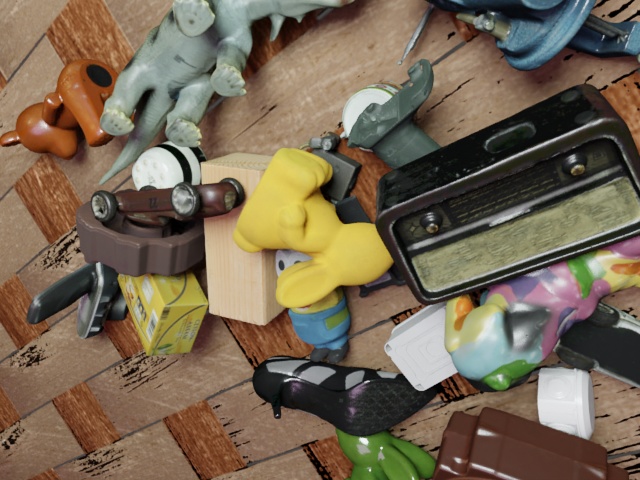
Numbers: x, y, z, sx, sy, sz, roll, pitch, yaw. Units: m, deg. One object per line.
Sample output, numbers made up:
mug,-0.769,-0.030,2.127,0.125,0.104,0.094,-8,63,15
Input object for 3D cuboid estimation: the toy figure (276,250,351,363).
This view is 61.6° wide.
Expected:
toy figure,-0.005,0.071,0.709,0.082,0.089,0.180,-11,111,15

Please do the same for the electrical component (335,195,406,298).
electrical component,0.058,0.006,0.662,0.075,0.048,0.119,-18,115,27

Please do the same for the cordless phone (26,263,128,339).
cordless phone,-0.378,0.103,0.829,0.089,0.184,0.146,33,117,6

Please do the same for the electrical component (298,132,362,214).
electrical component,0.004,-0.082,0.672,0.078,0.045,0.102,35,118,12

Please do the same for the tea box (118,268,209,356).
tea box,-0.230,0.072,0.773,0.170,0.068,0.098,53,127,40

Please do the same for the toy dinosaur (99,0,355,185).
toy dinosaur,-0.148,-0.222,0.635,0.405,0.192,0.131,-24,128,35

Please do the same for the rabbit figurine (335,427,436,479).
rabbit figurine,0.072,0.324,0.740,0.159,0.121,0.170,-11,88,32

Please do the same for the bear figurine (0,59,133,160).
bear figurine,-0.354,-0.162,0.768,0.196,0.120,0.132,-32,96,31

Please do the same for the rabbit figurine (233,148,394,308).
rabbit figurine,-0.001,-0.002,0.592,0.173,0.122,0.162,28,91,-5

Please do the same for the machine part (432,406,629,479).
machine part,0.235,0.299,0.632,0.201,0.087,0.201,16,135,19

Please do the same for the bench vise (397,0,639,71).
bench vise,0.194,-0.211,0.489,0.240,0.224,0.128,15,98,-15

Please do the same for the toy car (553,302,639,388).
toy car,0.347,0.125,0.579,0.202,0.056,0.073,24,109,19

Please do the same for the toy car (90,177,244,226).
toy car,-0.186,-0.044,0.646,0.202,0.089,0.053,-3,101,29

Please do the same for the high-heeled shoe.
high-heeled shoe,0.028,0.201,0.762,0.249,0.145,0.086,-3,106,-4

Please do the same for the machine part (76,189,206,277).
machine part,-0.236,-0.012,0.737,0.180,0.179,0.056,20,118,17

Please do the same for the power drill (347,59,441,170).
power drill,0.148,-0.086,0.560,0.232,0.086,0.207,-35,123,30

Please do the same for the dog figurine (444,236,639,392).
dog figurine,0.245,0.053,0.533,0.219,0.191,0.108,-19,121,35

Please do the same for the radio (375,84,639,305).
radio,0.172,-0.036,0.501,0.230,0.073,0.131,-24,123,21
